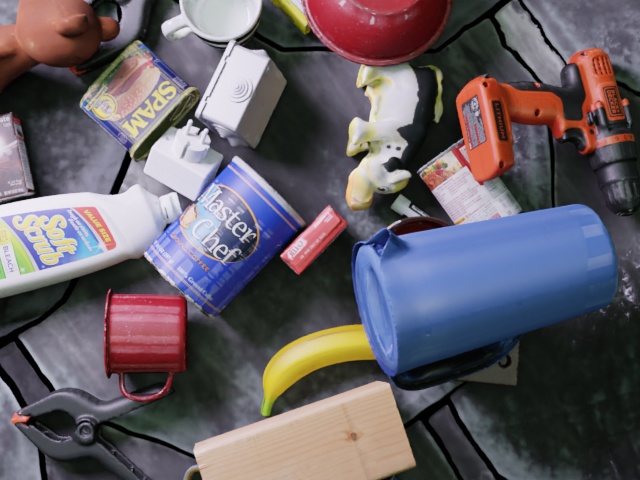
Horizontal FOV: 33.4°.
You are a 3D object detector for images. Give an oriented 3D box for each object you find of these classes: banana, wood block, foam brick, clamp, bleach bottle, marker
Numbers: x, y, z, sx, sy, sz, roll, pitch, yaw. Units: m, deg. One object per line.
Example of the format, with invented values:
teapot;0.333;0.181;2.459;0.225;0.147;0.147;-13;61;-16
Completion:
banana;0.019;0.125;1.140;0.198;0.037;0.069;-19;117;2
wood block;-0.018;0.221;1.095;0.206;0.090;0.091;-18;86;-7
foam brick;0.169;0.125;1.130;0.078;0.051;0.053;4;87;0
clamp;-0.236;0.192;1.132;0.171;0.039;0.120;18;84;1
bleach bottle;-0.271;-0.010;1.132;0.250;0.068;0.102;-17;87;-3
clamp;-0.221;-0.278;1.157;0.164;0.036;0.210;38;90;3
marker;0.130;-0.008;1.153;0.121;0.020;0.020;36;87;2

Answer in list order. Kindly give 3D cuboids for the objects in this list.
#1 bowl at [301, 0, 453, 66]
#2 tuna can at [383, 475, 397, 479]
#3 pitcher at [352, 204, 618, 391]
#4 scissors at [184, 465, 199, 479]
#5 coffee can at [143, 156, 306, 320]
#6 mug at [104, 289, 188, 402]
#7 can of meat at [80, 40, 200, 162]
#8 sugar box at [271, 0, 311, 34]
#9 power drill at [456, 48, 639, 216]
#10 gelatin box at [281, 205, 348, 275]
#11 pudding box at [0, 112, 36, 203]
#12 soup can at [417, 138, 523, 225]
bowl;0.061;-0.263;1.093;0.162;0.055;0.162;1;79;-3
tuna can;0.045;0.274;1.105;0.086;0.086;0.034;-25;89;-2
pitcher;0.161;0.050;1.048;0.242;0.149;0.145;-13;75;-11
scissors;-0.070;0.318;1.137;0.096;0.016;0.202;-34;89;-3
coffee can;-0.099;-0.002;1.110;0.103;0.103;0.140;44;88;2
mug;-0.180;0.110;1.110;0.081;0.093;0.117;1;75;-5
can of meat;-0.194;-0.149;1.142;0.084;0.057;0.102;42;88;4
sugar box;0.015;-0.318;1.156;0.176;0.048;0.093;-44;88;-6
power drill;0.243;-0.106;1.111;0.187;0.057;0.184;-7;77;-24
gelatin box;-0.007;0.001;1.117;0.030;0.089;0.073;44;88;1
pudding box;-0.370;-0.080;1.145;0.113;0.039;0.090;-12;87;0
soup can;0.159;-0.051;1.131;0.068;0.068;0.102;-36;88;-2
